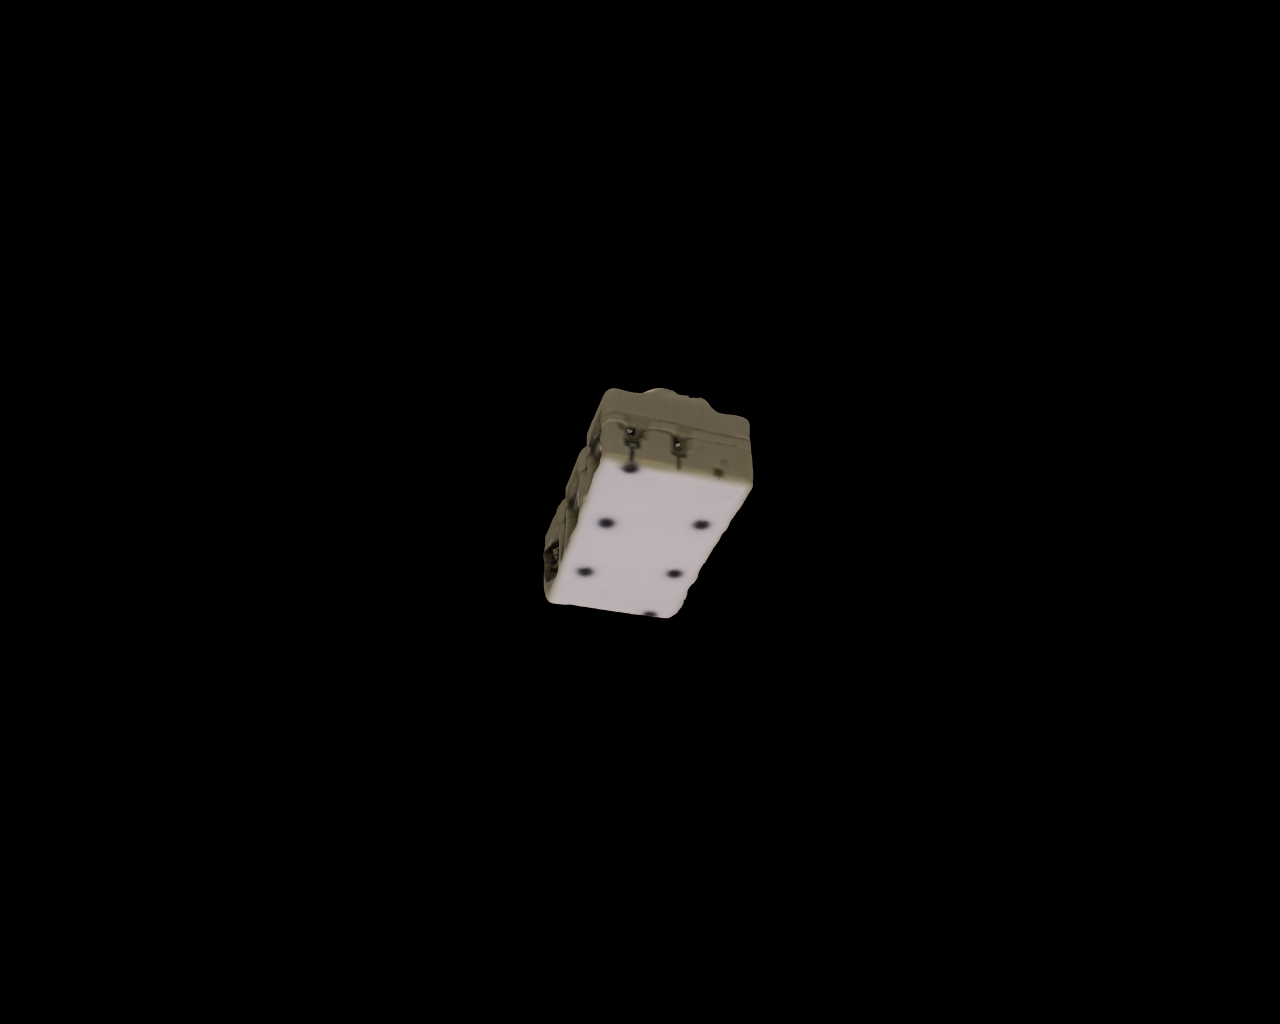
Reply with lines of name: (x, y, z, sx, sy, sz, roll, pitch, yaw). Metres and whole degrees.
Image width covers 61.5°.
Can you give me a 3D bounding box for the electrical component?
electrical component: (0.001, -0.003, 0.650, 0.089, 0.062, 0.150, 11, -39, -14)
